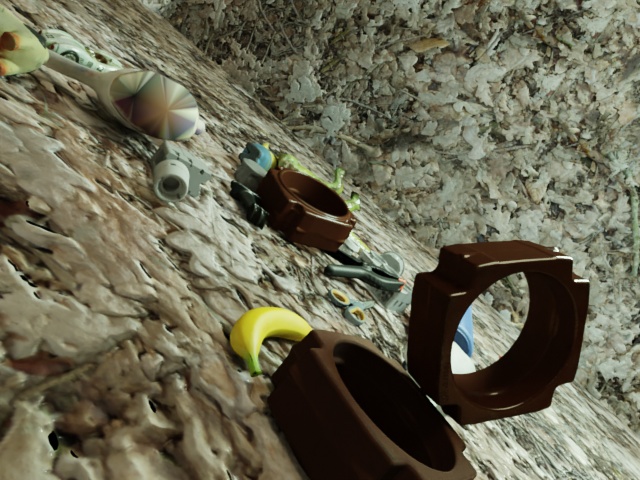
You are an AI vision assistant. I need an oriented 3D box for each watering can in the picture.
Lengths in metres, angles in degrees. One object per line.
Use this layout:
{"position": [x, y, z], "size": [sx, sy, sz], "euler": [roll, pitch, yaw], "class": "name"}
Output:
{"position": [-0.349, -0.259, 0.901], "size": [0.345, 0.104, 0.226], "euler": [21, 4, -35], "class": "watering can"}

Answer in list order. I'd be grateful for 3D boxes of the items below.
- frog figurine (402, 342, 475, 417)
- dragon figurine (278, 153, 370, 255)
{"position": [0.181, 0.212, 0.810], "size": [0.140, 0.122, 0.157], "euler": [67, 10, 23], "class": "frog figurine"}
{"position": [0.004, -0.068, 1.351], "size": [0.244, 0.120, 0.416], "euler": [-7, 62, -47], "class": "dragon figurine"}
